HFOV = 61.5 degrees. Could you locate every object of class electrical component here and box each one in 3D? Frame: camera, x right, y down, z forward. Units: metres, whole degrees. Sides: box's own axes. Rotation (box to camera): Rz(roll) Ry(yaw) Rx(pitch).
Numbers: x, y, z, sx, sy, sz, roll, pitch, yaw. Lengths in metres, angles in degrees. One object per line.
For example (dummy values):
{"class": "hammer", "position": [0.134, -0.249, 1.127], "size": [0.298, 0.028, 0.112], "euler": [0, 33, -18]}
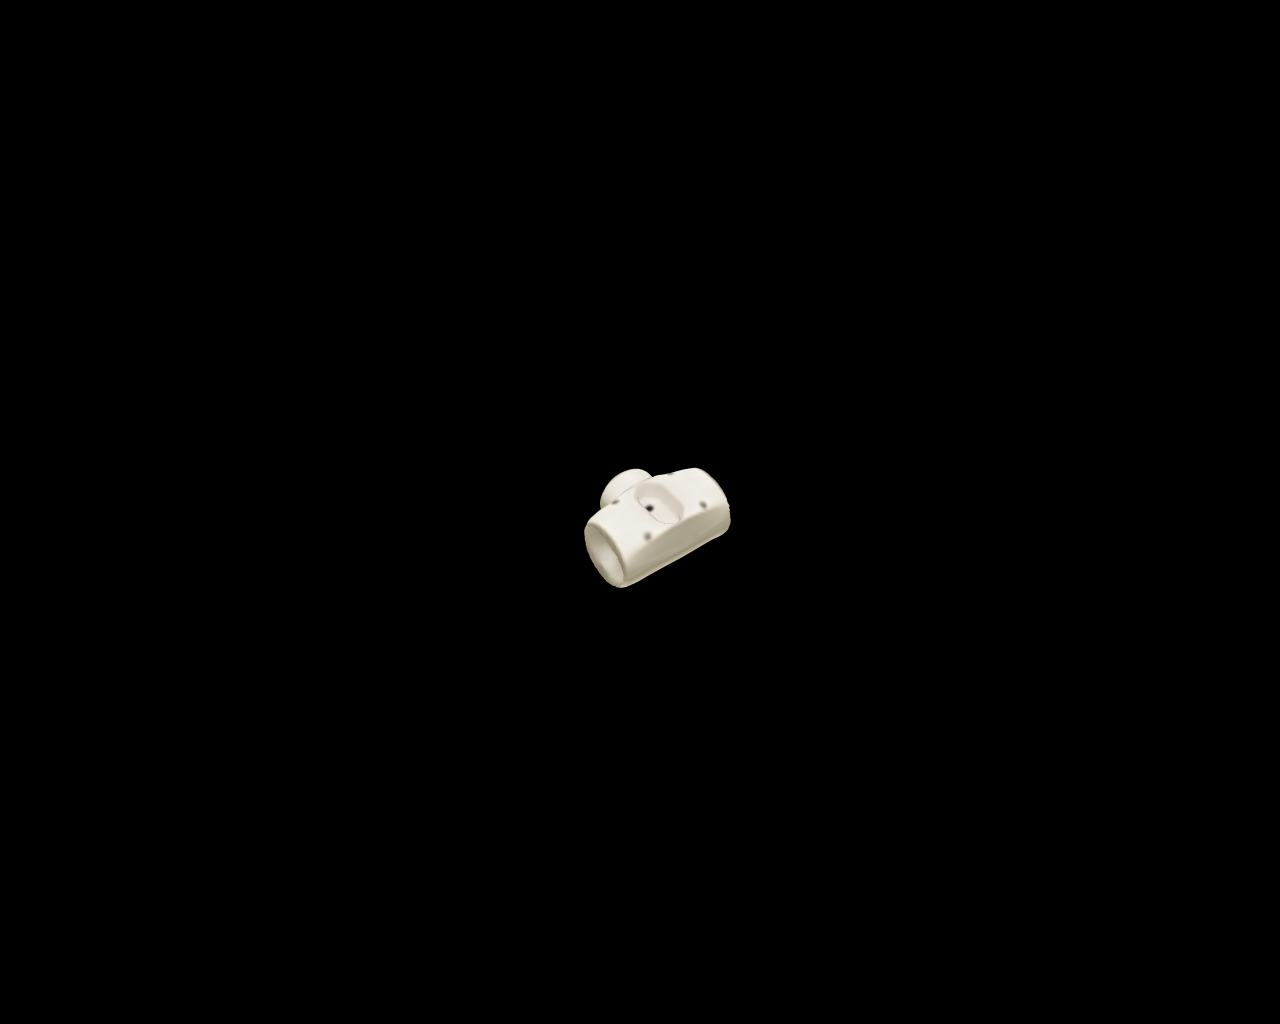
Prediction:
{"class": "electrical component", "position": [0.001, -0.003, 0.650], "size": [0.077, 0.043, 0.079], "euler": [-27, 53, -22]}
